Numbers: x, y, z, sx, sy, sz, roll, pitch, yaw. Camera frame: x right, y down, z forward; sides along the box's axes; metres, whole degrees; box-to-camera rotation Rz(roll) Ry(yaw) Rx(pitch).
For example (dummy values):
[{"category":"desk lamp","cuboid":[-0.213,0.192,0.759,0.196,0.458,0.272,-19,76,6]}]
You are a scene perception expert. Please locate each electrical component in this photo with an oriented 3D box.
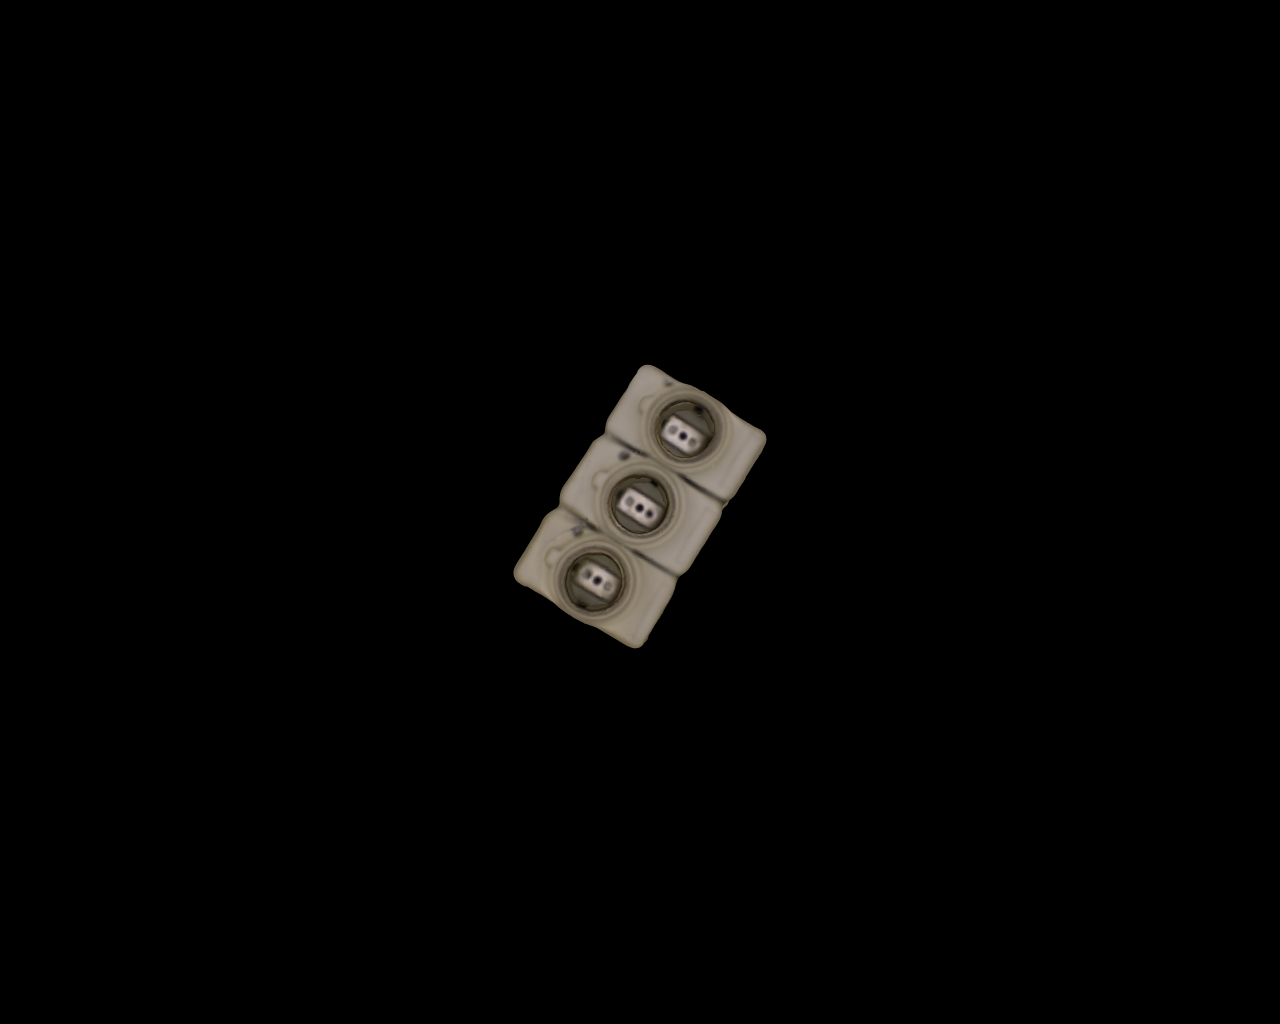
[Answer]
[{"category":"electrical component","cuboid":[0.001,-0.003,0.650,0.089,0.150,0.061,32,-4,2]}]
